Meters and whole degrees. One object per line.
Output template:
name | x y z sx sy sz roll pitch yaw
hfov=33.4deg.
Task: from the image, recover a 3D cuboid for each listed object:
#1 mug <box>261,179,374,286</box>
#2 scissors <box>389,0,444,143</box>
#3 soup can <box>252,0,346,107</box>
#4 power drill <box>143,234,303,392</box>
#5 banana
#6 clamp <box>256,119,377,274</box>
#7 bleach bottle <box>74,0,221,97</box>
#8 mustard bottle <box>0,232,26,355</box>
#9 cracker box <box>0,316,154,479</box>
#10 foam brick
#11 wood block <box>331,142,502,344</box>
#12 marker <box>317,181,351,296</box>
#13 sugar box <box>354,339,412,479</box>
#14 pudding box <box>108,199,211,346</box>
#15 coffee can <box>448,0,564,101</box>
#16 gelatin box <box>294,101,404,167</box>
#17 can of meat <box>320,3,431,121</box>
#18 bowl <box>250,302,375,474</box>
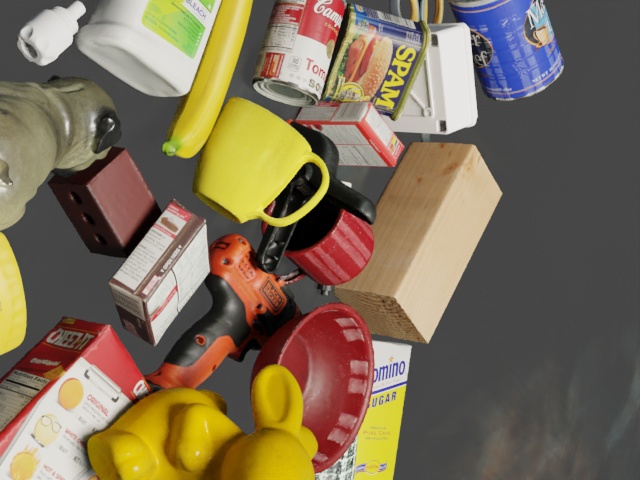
mug | -0.007 0.001 1.053 0.117 0.093 0.081 -42 138 2
scissors | 0.104 -0.200 1.195 0.096 0.016 0.202 6 91 -48
soup can | -0.020 -0.186 1.015 0.068 0.069 0.102 24 78 -48
power drill | -0.084 0.116 0.999 0.187 0.057 0.184 -57 130 -30
banana | -0.095 -0.148 0.942 0.037 0.070 0.197 20 71 -9
clamp | -0.022 -0.044 1.006 0.120 0.171 0.039 -28 132 4
bleach bottle | -0.117 -0.253 0.901 0.102 0.068 0.251 33 69 -48
mustard bottle | -0.300 0.061 0.741 0.191 0.058 0.096 -24 119 -44
cracker box | -0.218 0.192 0.845 0.213 0.072 0.164 -50 130 -33
foam brick | -0.174 -0.032 0.875 0.051 0.053 0.078 -49 129 -33
wood block | 0.108 -0.001 1.173 0.090 0.090 0.206 51 58 -40
marker | 0.014 -0.001 1.119 0.020 0.020 0.121 11 87 -49
sugar box | 0.048 0.196 1.168 0.093 0.048 0.176 11 88 -49
pudding box | -0.132 0.030 0.899 0.090 0.039 0.113 -56 172 -22
coffee can | 0.217 -0.249 1.249 0.102 0.103 0.140 -52 131 -30
gelatin box | 0.028 -0.106 1.066 0.073 0.089 0.030 47 60 -42
can of meat | 0.051 -0.178 1.061 0.083 0.057 0.102 13 123 -15
bowl | -0.016 0.134 0.995 0.161 0.055 0.162 -16 110 -51
